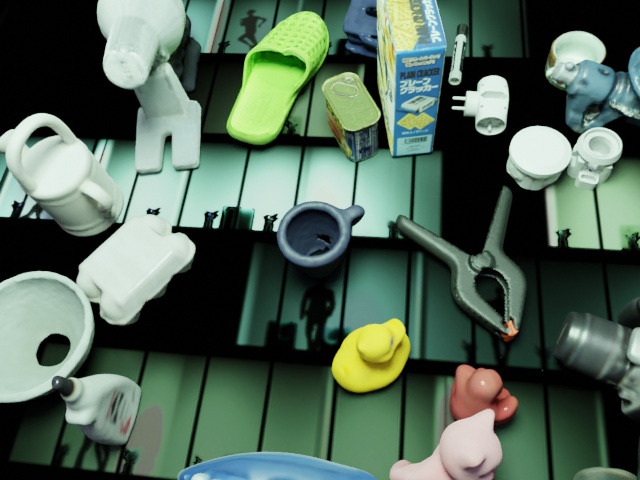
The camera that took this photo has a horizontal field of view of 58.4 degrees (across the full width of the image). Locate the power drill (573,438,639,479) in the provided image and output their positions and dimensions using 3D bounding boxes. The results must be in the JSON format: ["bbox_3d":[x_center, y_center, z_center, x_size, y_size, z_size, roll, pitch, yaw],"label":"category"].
[{"bbox_3d":[0.303,0.250,0.526,0.075,0.208,0.229,-1,63,6],"label":"power drill"}]

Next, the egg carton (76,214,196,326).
[{"bbox_3d":[-0.244,0.038,0.763,0.107,0.069,0.150,35,72,20],"label":"egg carton"}]

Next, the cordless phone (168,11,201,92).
[{"bbox_3d":[-0.254,-0.327,0.882,0.094,0.185,0.147,-6,63,3],"label":"cordless phone"}]

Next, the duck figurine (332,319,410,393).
[{"bbox_3d":[0.060,0.131,0.678,0.104,0.086,0.077,-33,65,-11],"label":"duck figurine"}]

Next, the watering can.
[{"bbox_3d":[-0.357,-0.092,0.769,0.172,0.194,0.101,6,64,9],"label":"watering can"}]

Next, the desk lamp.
[{"bbox_3d":[-0.242,-0.239,0.820,0.118,0.214,0.203,-8,63,2],"label":"desk lamp"}]

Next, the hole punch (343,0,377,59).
[{"bbox_3d":[0.098,-0.353,0.913,0.108,0.091,0.101,19,67,15],"label":"hole punch"}]

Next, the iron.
[{"bbox_3d":[-0.047,0.272,0.586,0.258,0.141,0.119,11,65,11],"label":"iron"}]

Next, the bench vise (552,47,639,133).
[{"bbox_3d":[0.422,-0.213,0.739,0.207,0.220,0.121,-6,63,3],"label":"bench vise"}]

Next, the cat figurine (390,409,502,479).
[{"bbox_3d":[0.137,0.235,0.600,0.128,0.118,0.067,-29,64,-9],"label":"cat figurine"}]

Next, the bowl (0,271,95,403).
[{"bbox_3d":[-0.357,0.129,0.726,0.167,0.075,0.167,-2,63,5],"label":"bowl"}]

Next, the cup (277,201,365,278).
[{"bbox_3d":[0.007,0.003,0.742,0.118,0.095,0.091,-30,64,-9],"label":"cup"}]

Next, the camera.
[{"bbox_3d":[0.349,0.116,0.649,0.136,0.101,0.143,21,67,15],"label":"camera"}]

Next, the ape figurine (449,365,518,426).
[{"bbox_3d":[0.182,0.171,0.642,0.076,0.092,0.077,-29,64,-9],"label":"ape figurine"}]

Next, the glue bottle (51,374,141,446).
[{"bbox_3d":[-0.251,0.179,0.635,0.037,0.173,0.078,2,64,7],"label":"glue bottle"}]
